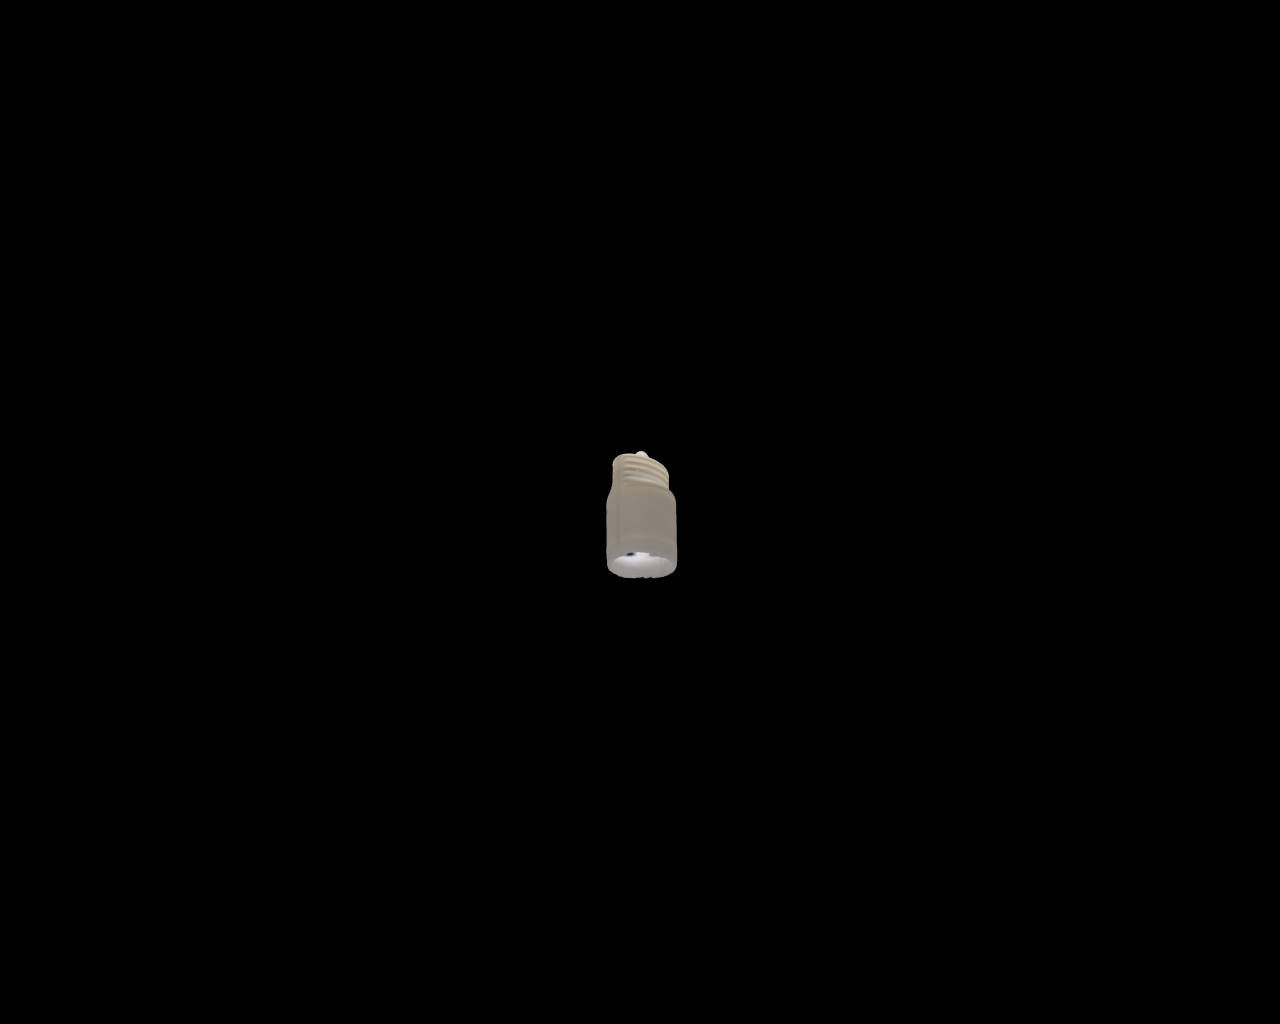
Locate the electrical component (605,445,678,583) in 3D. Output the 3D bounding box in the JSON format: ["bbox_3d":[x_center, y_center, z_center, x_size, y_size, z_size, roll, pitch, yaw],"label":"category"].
[{"bbox_3d":[0.001,-0.003,0.650,0.043,0.081,0.043,0,-25,0],"label":"electrical component"}]
